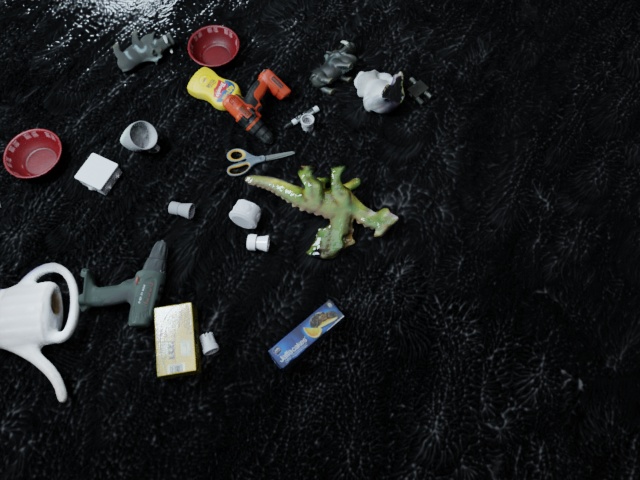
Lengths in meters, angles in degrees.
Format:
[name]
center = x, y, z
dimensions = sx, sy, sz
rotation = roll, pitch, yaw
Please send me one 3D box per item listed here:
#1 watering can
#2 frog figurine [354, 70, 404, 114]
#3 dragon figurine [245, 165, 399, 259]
[watering can]
center = -0.706, 0.226, 1.260
dimensions = 0.224, 0.102, 0.354
rotation = -7, 68, -2
[frog figurine]
center = 0.170, -0.448, 1.558
dimensions = 0.160, 0.121, 0.138
rotation = 16, 75, 44
[dragon figurine]
center = 0.004, -0.070, 1.393
dimensions = 0.410, 0.121, 0.246
rotation = -3, 76, 1
